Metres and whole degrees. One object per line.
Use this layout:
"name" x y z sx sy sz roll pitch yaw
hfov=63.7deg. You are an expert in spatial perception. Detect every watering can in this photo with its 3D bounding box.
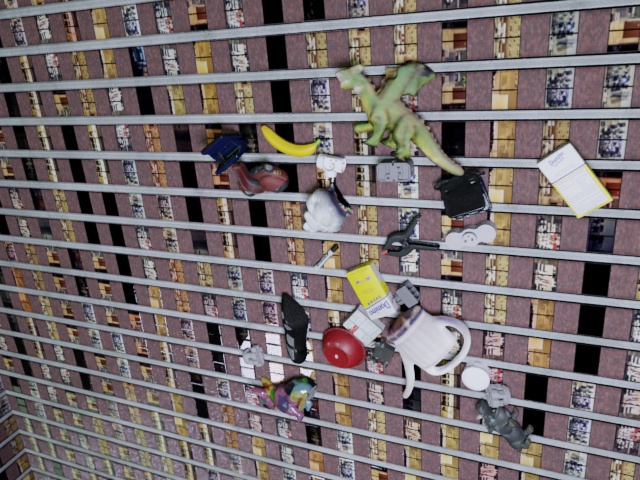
"watering can" 0.299 0.338 1.580 0.225 0.105 0.341 41 120 4

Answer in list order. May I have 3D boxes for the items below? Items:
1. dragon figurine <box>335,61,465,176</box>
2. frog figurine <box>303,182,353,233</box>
"dragon figurine" 0.225 -0.346 1.358 0.411 0.124 0.239 21 109 5
"frog figurine" 0.005 -0.078 1.540 0.158 0.125 0.136 -35 114 19
